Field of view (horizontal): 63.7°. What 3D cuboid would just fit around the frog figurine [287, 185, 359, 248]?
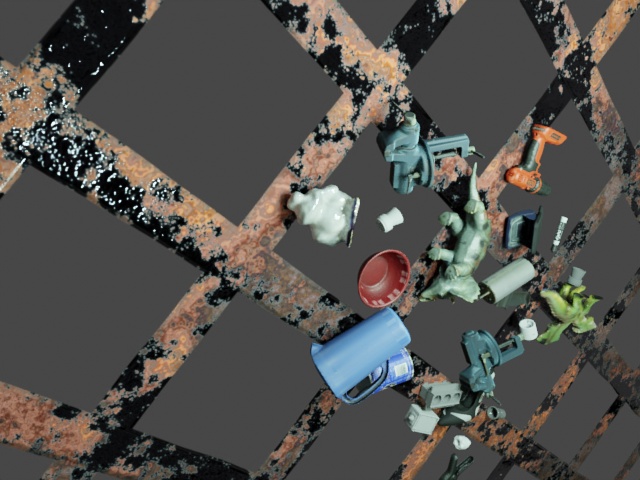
[{"bbox_3d":[0.004,-0.059,1.174,0.159,0.135,0.125,13,25,3],"label":"frog figurine"}]

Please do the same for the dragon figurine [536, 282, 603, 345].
[{"bbox_3d":[0.830,0.267,1.772,0.410,0.239,0.124,6,23,-31],"label":"dragon figurine"}]
